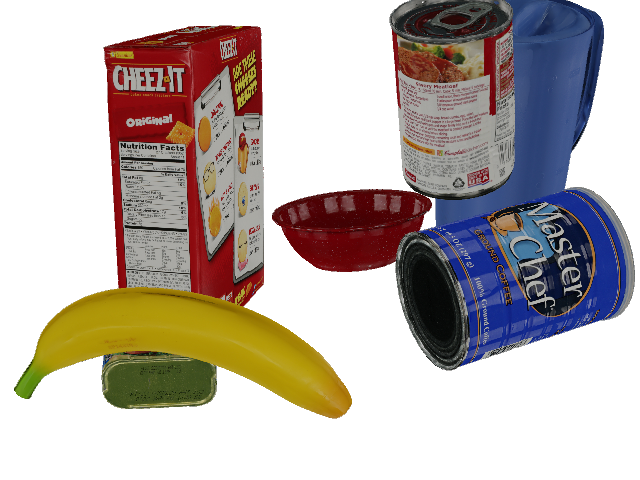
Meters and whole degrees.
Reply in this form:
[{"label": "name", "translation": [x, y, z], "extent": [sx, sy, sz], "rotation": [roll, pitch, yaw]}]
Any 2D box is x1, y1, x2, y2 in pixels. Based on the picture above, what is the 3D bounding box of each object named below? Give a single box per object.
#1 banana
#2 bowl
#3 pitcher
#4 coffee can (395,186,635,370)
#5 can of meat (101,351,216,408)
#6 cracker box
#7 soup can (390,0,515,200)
[{"label": "banana", "translation": [-0.079, 0.062, 0.622], "extent": [0.198, 0.070, 0.037], "rotation": [4, 19, 3]}, {"label": "bowl", "translation": [0.034, -0.008, 1.075], "extent": [0.162, 0.055, 0.162], "rotation": [-5, 15, 1]}, {"label": "pitcher", "translation": [0.169, -0.091, 0.943], "extent": [0.149, 0.243, 0.145], "rotation": [4, 31, 8]}, {"label": "coffee can", "translation": [0.140, 0.026, 0.779], "extent": [0.140, 0.103, 0.103], "rotation": [-15, 5, -19]}, {"label": "can of meat", "translation": [-0.140, 0.101, 0.932], "extent": [0.102, 0.057, 0.084], "rotation": [-2, 28, -6]}, {"label": "cracker box", "translation": [-0.095, -0.045, 0.790], "extent": [0.072, 0.214, 0.164], "rotation": [3, 16, 13]}, {"label": "soup can", "translation": [0.078, -0.083, 0.616], "extent": [0.068, 0.102, 0.068], "rotation": [-5, 34, 3]}]
